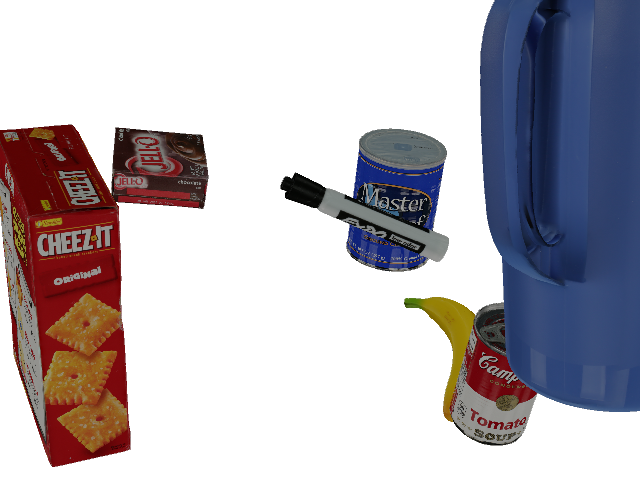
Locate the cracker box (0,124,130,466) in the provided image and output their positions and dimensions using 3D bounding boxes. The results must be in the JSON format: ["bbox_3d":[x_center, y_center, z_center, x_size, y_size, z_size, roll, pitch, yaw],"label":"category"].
[{"bbox_3d":[-0.199,0.038,0.828,0.072,0.214,0.164,-9,30,-22],"label":"cracker box"}]

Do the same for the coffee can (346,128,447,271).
[{"bbox_3d":[0.089,-0.049,1.267,0.103,0.140,0.103,5,28,-3],"label":"coffee can"}]

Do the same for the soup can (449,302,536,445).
[{"bbox_3d":[0.150,0.112,0.888,0.068,0.102,0.068,6,35,-5],"label":"soup can"}]

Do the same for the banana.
[{"bbox_3d":[0.141,0.114,1.110,0.069,0.037,0.198,-25,31,6],"label":"banana"}]

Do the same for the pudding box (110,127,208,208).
[{"bbox_3d":[-0.159,-0.072,1.047,0.090,0.039,0.113,5,24,-12],"label":"pudding box"}]

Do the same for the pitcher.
[{"bbox_3d":[0.145,-0.035,0.548,0.149,0.243,0.145,-3,21,-1],"label":"pitcher"}]

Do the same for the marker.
[{"bbox_3d":[0.030,-0.016,0.720,0.121,0.020,0.020,23,-5,-11],"label":"marker"}]
